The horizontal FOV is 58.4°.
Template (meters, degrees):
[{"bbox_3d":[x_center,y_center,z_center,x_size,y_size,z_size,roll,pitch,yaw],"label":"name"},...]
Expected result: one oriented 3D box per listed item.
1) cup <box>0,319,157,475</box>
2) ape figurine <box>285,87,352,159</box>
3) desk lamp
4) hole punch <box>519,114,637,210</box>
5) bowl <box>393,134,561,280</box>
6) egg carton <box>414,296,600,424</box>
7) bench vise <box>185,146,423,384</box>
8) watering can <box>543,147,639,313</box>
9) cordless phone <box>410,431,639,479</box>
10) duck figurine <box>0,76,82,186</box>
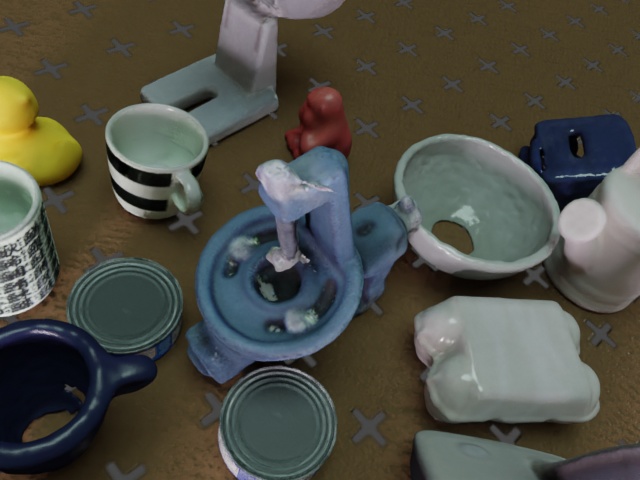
[{"bbox_3d":[-0.166,0.109,0.373,0.118,0.095,0.091,-9,57,-21],"label":"cup"},{"bbox_3d":[0.000,-0.119,0.588,0.076,0.092,0.078,25,52,5],"label":"ape figurine"},{"bbox_3d":[-0.070,-0.228,0.574,0.117,0.213,0.204,40,55,16],"label":"desk lamp"},{"bbox_3d":[0.285,-0.090,0.642,0.101,0.091,0.108,13,52,-5],"label":"hole punch"},{"bbox_3d":[0.143,-0.021,0.564,0.167,0.075,0.167,7,53,-9],"label":"bowl"},{"bbox_3d":[0.153,0.102,0.478,0.150,0.069,0.107,3,53,-12],"label":"egg carton"},{"bbox_3d":[-0.006,-0.005,0.420,0.121,0.220,0.208,34,53,12],"label":"bench vise"},{"bbox_3d":[0.293,-0.018,0.525,0.173,0.194,0.100,-31,66,-31],"label":"watering can"},{"bbox_3d":[0.147,0.150,0.366,0.147,0.185,0.094,11,52,-6],"label":"cordless phone"},{"bbox_3d":[-0.267,-0.103,0.510,0.104,0.086,0.077,23,52,3],"label":"duck figurine"}]
